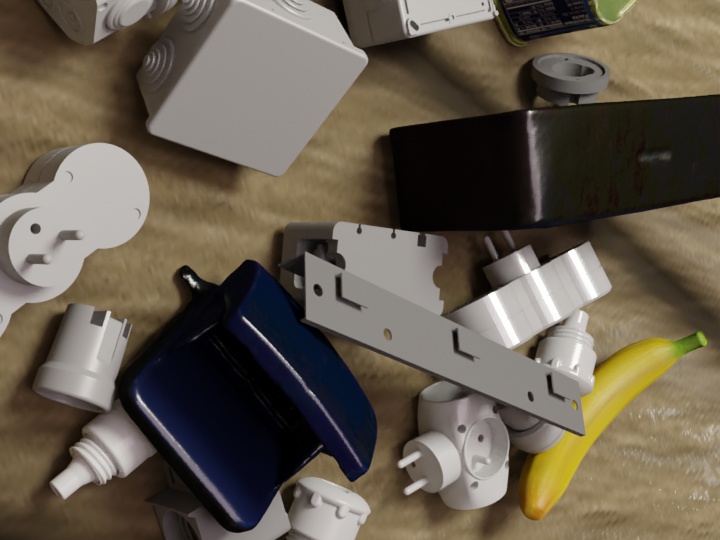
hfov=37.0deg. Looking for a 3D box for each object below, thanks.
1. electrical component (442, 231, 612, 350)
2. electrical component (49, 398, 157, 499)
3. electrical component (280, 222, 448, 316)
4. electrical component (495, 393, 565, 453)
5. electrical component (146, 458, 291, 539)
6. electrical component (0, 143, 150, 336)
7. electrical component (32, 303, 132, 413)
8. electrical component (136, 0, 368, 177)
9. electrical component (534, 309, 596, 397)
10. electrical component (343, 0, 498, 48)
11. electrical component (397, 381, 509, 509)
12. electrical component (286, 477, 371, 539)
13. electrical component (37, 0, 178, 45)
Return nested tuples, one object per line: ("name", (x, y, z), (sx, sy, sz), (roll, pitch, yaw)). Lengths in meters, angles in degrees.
("electrical component", (0.109, 0.006, 0.740), (0.138, 0.052, 0.073), (-25, 87, -37))
("electrical component", (-0.132, 0.094, 0.553), (0.061, 0.035, 0.035), (-40, 116, -29))
("electrical component", (0.000, 0.000, 0.645), (0.089, 0.056, 0.050), (6, 87, -40))
("electrical component", (0.114, 0.096, 0.751), (0.055, 0.045, 0.045), (49, 62, -31))
("electrical component", (-0.076, 0.137, 0.596), (0.064, 0.042, 0.081), (-26, 109, -40))
("electrical component", (-0.154, -0.011, 0.505), (0.138, 0.074, 0.052), (-43, 117, -31))
("electrical component", (-0.139, 0.044, 0.543), (0.040, 0.040, 0.046), (29, 68, -37))
("electrical component", (-0.060, -0.107, 0.570), (0.100, 0.048, 0.099), (16, 125, -39))
("electrical component", (0.151, 0.059, 0.782), (0.048, 0.048, 0.062), (36, 62, -35))
("electrical component", (0.037, -0.178, 0.667), (0.096, 0.061, 0.061), (-22, 105, -37))
("electrical component", (0.056, 0.120, 0.703), (0.079, 0.044, 0.077), (-23, 106, -37))
("electrical component", (-0.025, 0.157, 0.638), (0.048, 0.048, 0.062), (29, 80, -37))
("electrical component", (-0.128, -0.153, 0.519), (0.051, 0.080, 0.080), (-38, 115, -27))
